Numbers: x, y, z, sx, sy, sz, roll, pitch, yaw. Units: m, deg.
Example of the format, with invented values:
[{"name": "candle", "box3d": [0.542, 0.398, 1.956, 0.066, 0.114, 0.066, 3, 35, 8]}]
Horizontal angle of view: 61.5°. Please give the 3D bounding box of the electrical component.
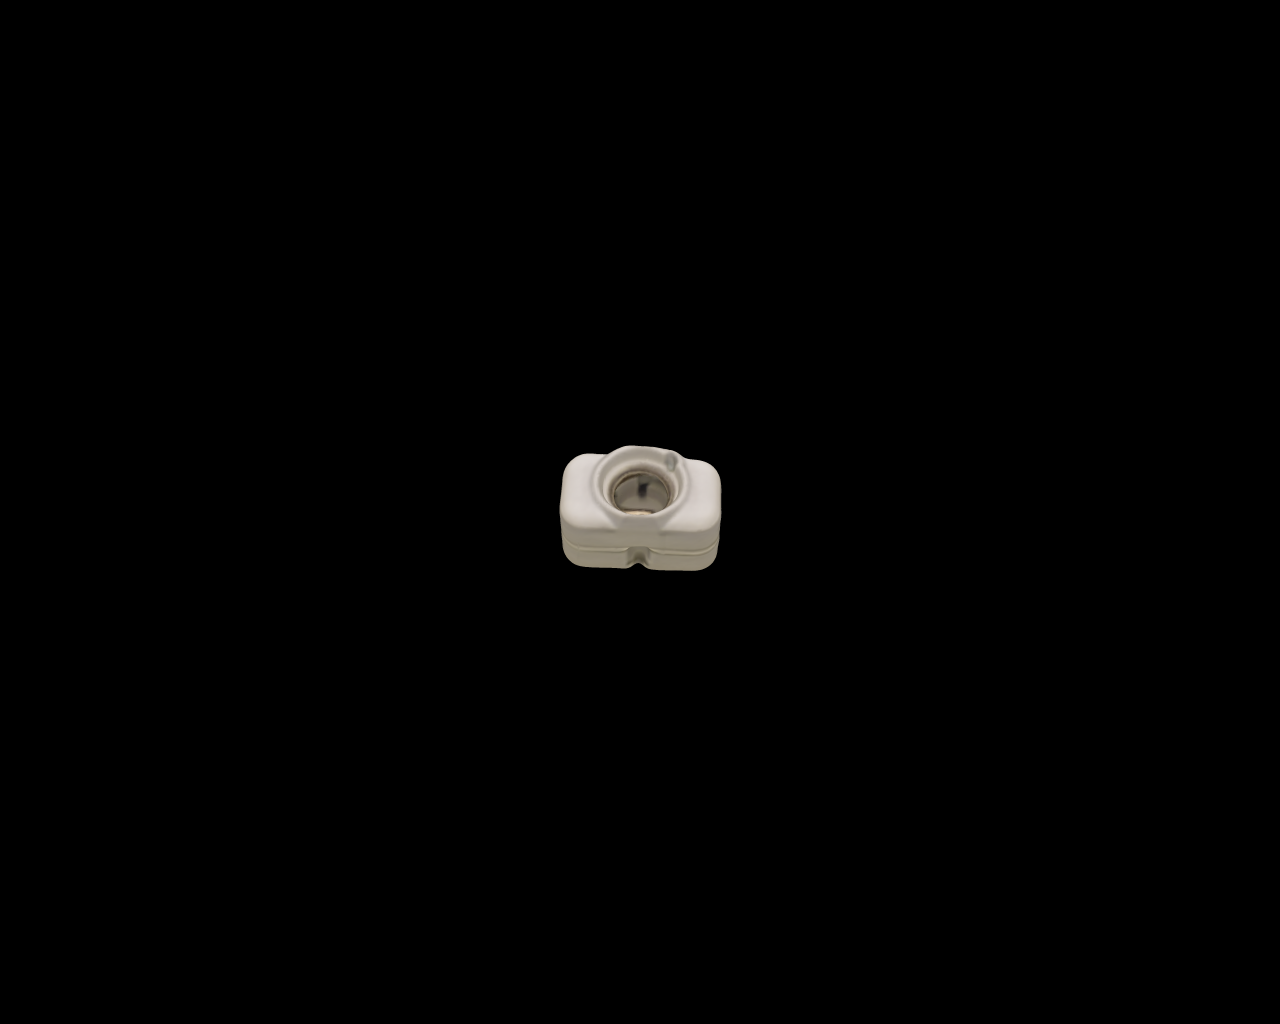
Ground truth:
[{"name": "electrical component", "box3d": [0.001, -0.003, 0.650, 0.095, 0.054, 0.059, 3, -34, 2]}]
